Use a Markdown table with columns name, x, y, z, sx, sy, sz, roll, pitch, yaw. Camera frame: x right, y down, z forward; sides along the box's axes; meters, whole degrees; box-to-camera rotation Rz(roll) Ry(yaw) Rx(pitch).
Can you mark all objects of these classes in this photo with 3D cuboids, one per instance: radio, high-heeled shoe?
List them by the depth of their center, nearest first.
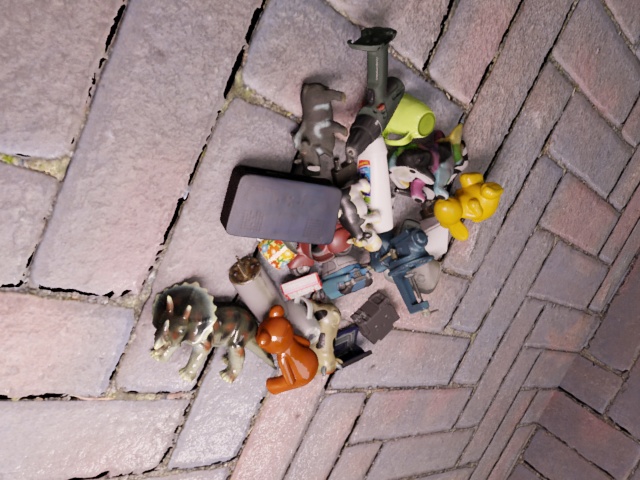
| name | x | y | z | sx | sy | sz | roll | pitch | yaw |
| --- | --- | --- | --- | --- | --- | --- | --- | --- | --- |
| radio | -0.075 | -0.068 | 1.080 | 0.229 | 0.073 | 0.131 | 6 | 110 | -25 |
| high-heeled shoe | 0.288 | -0.182 | 1.362 | 0.248 | 0.086 | 0.145 | -9 | 117 | -42 |

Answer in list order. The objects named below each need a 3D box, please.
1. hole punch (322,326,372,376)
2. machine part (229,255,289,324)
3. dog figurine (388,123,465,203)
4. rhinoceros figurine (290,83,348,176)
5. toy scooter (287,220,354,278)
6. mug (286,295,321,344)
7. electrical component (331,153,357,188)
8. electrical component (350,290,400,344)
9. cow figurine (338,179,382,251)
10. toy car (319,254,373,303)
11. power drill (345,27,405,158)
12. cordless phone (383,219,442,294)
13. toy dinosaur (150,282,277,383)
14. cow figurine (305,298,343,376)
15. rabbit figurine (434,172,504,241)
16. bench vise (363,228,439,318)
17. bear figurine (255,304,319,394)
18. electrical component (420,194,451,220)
| name | x | y | z | sx | sy | sz | roll | pitch | yaw |
| --- | --- | --- | --- | --- | --- | --- | --- | --- | --- |
| hole punch | 0.063 | 0.303 | 1.465 | 0.142 | 0.092 | 0.115 | -20 | 162 | -34 |
| machine part | -0.132 | 0.119 | 1.182 | 0.079 | 0.079 | 0.242 | -40 | 134 | -15 |
| dog figurine | 0.266 | -0.205 | 1.281 | 0.191 | 0.108 | 0.219 | 39 | 61 | -25 |
| rhinoceros figurine | -0.006 | -0.222 | 1.088 | 0.112 | 0.073 | 0.190 | -19 | 125 | -33 |
| toy scooter | -0.003 | -0.004 | 1.224 | 0.184 | 0.075 | 0.135 | -30 | 130 | -18 |
| mug | -0.042 | 0.192 | 1.281 | 0.080 | 0.107 | 0.109 | 9 | 111 | -45 |
| electrical component | 0.057 | -0.152 | 1.220 | 0.063 | 0.021 | 0.093 | -32 | 131 | -23 |
| electrical component | 0.160 | 0.223 | 1.509 | 0.115 | 0.058 | 0.134 | -43 | 135 | -9 |
| cow figurine | 0.081 | -0.043 | 1.196 | 0.098 | 0.068 | 0.167 | -26 | 101 | -37 |
| toy car | 0.051 | 0.084 | 1.293 | 0.109 | 0.161 | 0.103 | -18 | 81 | -26 |
| power drill | 0.106 | -0.303 | 1.076 | 0.232 | 0.086 | 0.207 | -52 | 140 | -39 |
| cordless phone | 0.258 | 0.040 | 1.417 | 0.089 | 0.147 | 0.184 | -48 | 155 | -62 |
| toy dinosaur | -0.211 | 0.194 | 1.140 | 0.404 | 0.131 | 0.192 | 13 | 107 | -51 |
| cow figurine | 0.008 | 0.251 | 1.346 | 0.085 | 0.127 | 0.194 | -4 | 115 | -36 |
| rabbit figurine | 0.357 | -0.084 | 1.375 | 0.173 | 0.122 | 0.162 | -17 | 137 | -30 |
| bench vise | 0.203 | 0.084 | 1.326 | 0.129 | 0.240 | 0.223 | -9 | 162 | -45 |
| bear figurine | -0.092 | 0.239 | 1.169 | 0.195 | 0.132 | 0.120 | 50 | 41 | -32 |
| electrical component | 0.312 | -0.089 | 1.448 | 0.102 | 0.078 | 0.045 | -18 | 86 | -27 |
